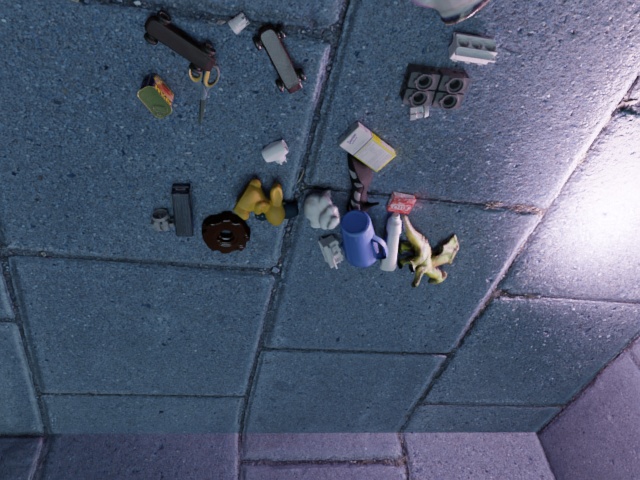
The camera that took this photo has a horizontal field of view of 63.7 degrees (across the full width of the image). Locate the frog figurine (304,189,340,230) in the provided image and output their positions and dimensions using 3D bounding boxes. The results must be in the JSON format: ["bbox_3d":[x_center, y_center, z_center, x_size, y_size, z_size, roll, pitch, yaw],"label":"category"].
[{"bbox_3d":[0.005,-0.090,1.783,0.122,0.163,0.134,15,129,-20],"label":"frog figurine"}]

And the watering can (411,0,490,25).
[{"bbox_3d":[0.384,-0.693,1.302,0.345,0.106,0.220,-27,132,17],"label":"watering can"}]

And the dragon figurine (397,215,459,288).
[{"bbox_3d":[0.435,0.040,2.037,0.244,0.124,0.401,-20,129,-14],"label":"dragon figurine"}]
